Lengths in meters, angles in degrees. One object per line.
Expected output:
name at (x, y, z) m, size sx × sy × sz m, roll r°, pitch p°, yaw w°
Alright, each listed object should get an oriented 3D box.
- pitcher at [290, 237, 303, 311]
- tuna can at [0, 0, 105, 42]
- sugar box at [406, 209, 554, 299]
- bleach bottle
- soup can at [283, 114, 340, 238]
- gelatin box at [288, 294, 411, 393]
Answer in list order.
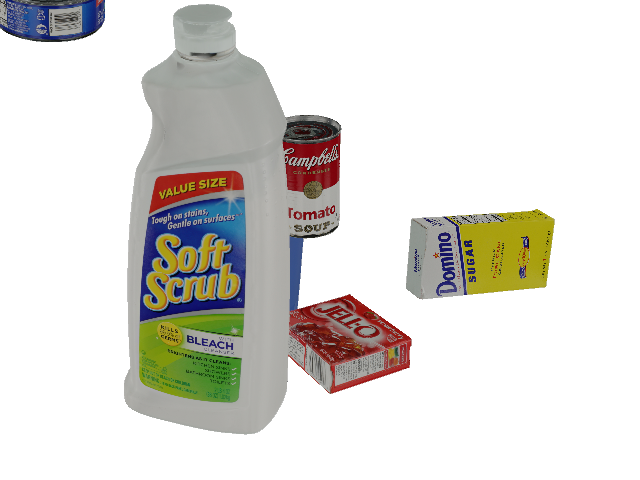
pitcher at (-0.079, -0.009, 1.260) m, size 0.145 × 0.243 × 0.148 m, roll 13°, pitch 18°, yaw 39°
tuna can at (-0.207, -0.184, 0.815) m, size 0.086 × 0.034 × 0.086 m, roll 5°, pitch 36°, yaw -4°
sugar box at (0.193, 0.016, 1.289) m, size 0.176 × 0.093 × 0.048 m, roll -6°, pitch 21°, yaw -22°
bleach bottle at (-0.068, -0.009, 0.600) m, size 0.103 × 0.251 × 0.068 m, roll 10°, pitch 34°, yaw 15°
soup can at (-0.015, -0.062, 1.029) m, size 0.068 × 0.102 × 0.068 m, roll 0°, pitch 27°, yaw 0°
gelatin box at (0.016, 0.077, 0.826) m, size 0.073 × 0.030 × 0.089 m, roll -14°, pitch 28°, yaw -28°
